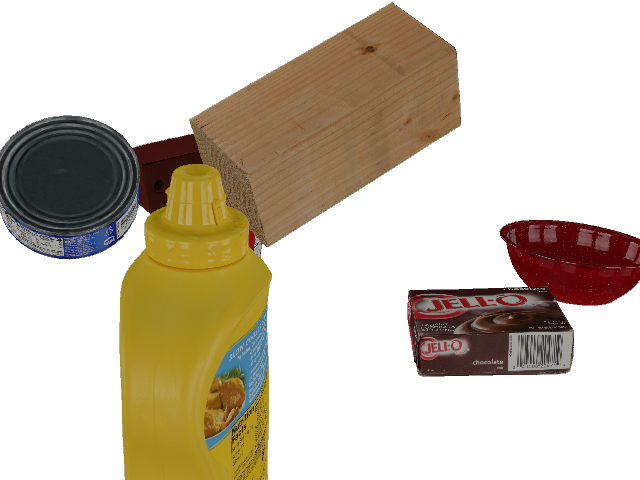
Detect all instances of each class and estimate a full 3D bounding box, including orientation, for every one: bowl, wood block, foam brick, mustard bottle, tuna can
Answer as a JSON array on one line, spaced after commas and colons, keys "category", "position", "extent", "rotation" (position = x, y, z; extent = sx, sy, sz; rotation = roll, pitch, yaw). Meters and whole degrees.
[{"category": "bowl", "position": [0.263, 0.026, 1.103], "extent": [0.162, 0.055, 0.162], "rotation": [5, 17, -2]}, {"category": "wood block", "position": [0.008, -0.099, 0.887], "extent": [0.206, 0.090, 0.091], "rotation": [-33, 52, -16]}, {"category": "foam brick", "position": [-0.145, -0.067, 1.047], "extent": [0.078, 0.053, 0.051], "rotation": [-17, 30, -22]}, {"category": "mustard bottle", "position": [-0.051, 0.061, 0.447], "extent": [0.058, 0.192, 0.096], "rotation": [9, 25, 14]}, {"category": "tuna can", "position": [-0.153, -0.032, 0.650], "extent": [0.086, 0.086, 0.034], "rotation": [0, -31, -10]}]

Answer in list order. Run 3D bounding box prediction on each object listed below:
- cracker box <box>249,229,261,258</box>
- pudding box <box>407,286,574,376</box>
[{"category": "cracker box", "position": [-0.172, -0.024, 1.623], "extent": [0.164, 0.214, 0.072], "rotation": [9, 18, 7]}, {"category": "pudding box", "position": [0.124, 0.066, 0.796], "extent": [0.113, 0.039, 0.090], "rotation": [0, 19, 0]}]
